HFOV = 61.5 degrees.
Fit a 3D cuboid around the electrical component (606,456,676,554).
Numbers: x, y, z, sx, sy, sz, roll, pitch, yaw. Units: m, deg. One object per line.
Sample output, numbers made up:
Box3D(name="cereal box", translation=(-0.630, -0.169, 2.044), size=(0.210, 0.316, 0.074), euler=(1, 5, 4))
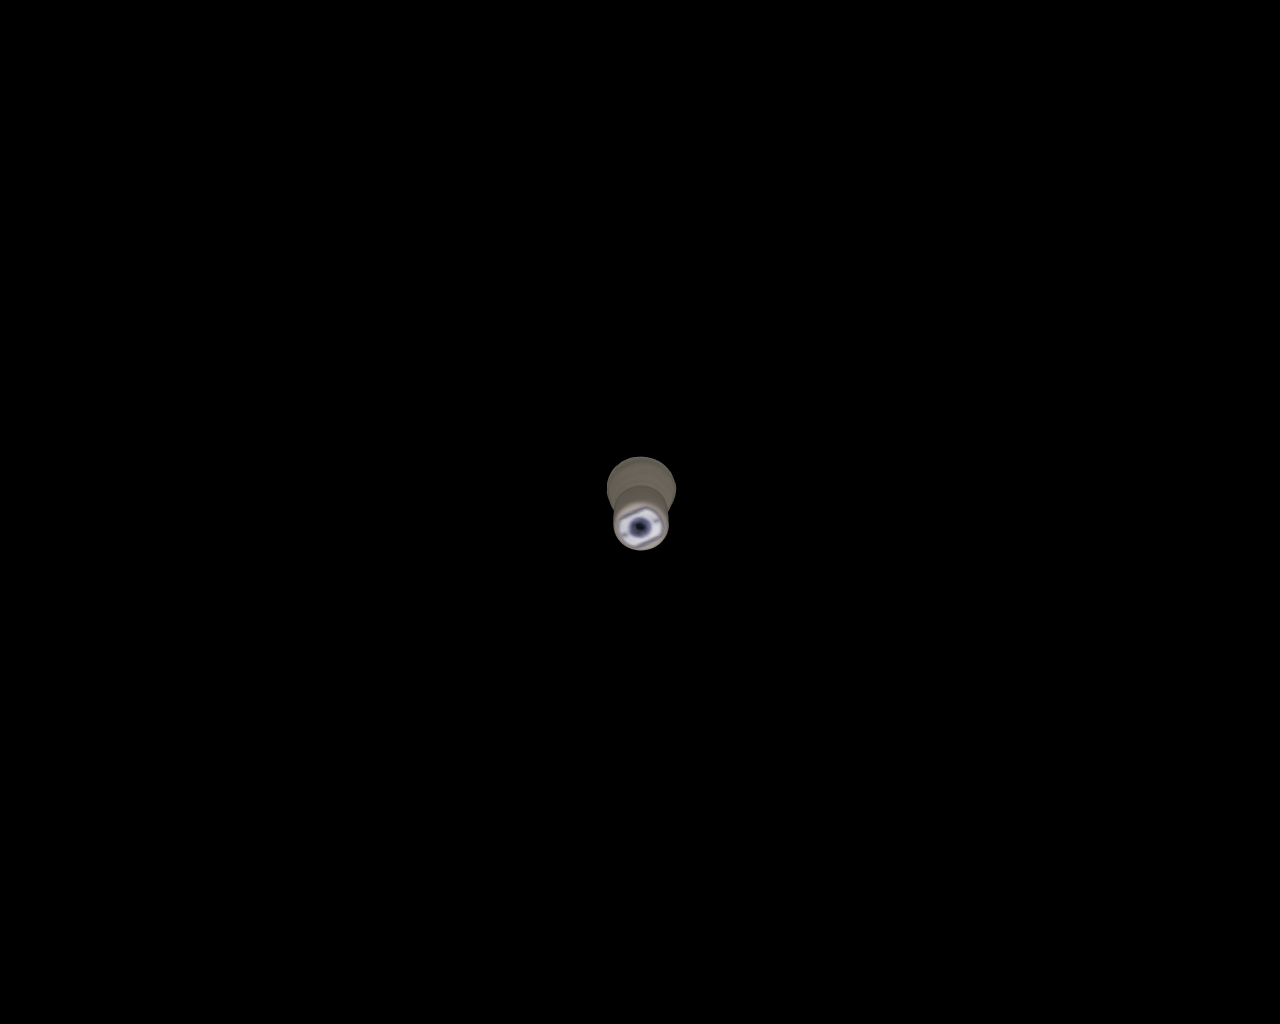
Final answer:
Box3D(name="electrical component", translation=(0.001, -0.003, 0.650), size=(0.044, 0.044, 0.065), euler=(0, 23, 0))
